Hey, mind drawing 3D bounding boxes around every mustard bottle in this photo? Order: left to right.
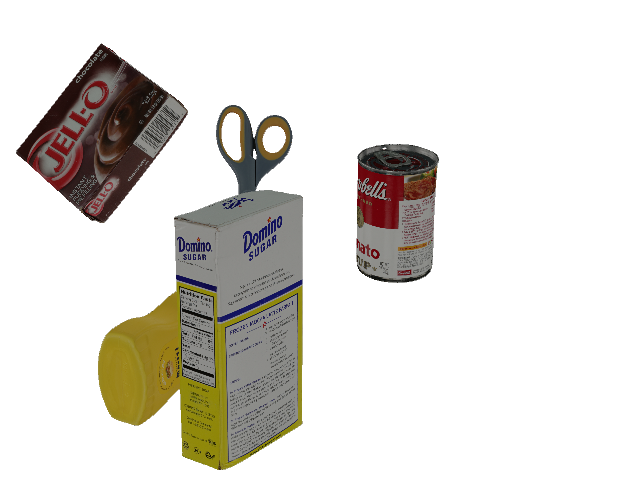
[{"bbox_3d":[-0.140,0.100,1.061,0.058,0.096,0.191,10,23,26],"label":"mustard bottle"}]

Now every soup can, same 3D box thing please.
[{"bbox_3d":[0.065,-0.024,0.911,0.068,0.102,0.068,0,25,0],"label":"soup can"}]

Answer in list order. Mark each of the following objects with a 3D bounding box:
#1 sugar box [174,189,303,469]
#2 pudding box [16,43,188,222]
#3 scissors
[{"bbox_3d":[-0.054,0.059,0.735,0.048,0.176,0.093,11,20,35],"label":"sugar box"},{"bbox_3d":[-0.170,-0.084,0.829,0.090,0.113,0.039,37,-3,29],"label":"pudding box"},{"bbox_3d":[-0.066,-0.059,1.207,0.096,0.202,0.016,-12,-8,-13],"label":"scissors"}]
